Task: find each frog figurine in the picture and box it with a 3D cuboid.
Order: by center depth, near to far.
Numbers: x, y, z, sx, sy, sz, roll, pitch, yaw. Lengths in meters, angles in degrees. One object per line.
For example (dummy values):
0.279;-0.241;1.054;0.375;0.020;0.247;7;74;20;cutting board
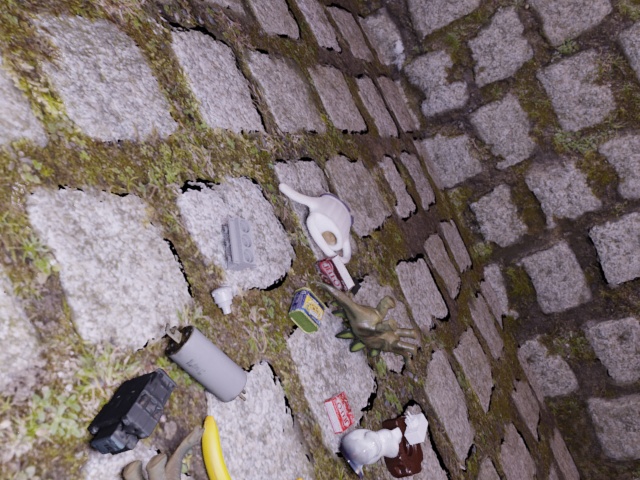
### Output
0.135;0.527;1.336;0.161;0.124;0.134;-37;-29;-15;frog figurine

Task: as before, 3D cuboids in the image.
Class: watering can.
0.005;-0.084;1.659;0.103;0.344;0.229;-27;20;29;watering can
